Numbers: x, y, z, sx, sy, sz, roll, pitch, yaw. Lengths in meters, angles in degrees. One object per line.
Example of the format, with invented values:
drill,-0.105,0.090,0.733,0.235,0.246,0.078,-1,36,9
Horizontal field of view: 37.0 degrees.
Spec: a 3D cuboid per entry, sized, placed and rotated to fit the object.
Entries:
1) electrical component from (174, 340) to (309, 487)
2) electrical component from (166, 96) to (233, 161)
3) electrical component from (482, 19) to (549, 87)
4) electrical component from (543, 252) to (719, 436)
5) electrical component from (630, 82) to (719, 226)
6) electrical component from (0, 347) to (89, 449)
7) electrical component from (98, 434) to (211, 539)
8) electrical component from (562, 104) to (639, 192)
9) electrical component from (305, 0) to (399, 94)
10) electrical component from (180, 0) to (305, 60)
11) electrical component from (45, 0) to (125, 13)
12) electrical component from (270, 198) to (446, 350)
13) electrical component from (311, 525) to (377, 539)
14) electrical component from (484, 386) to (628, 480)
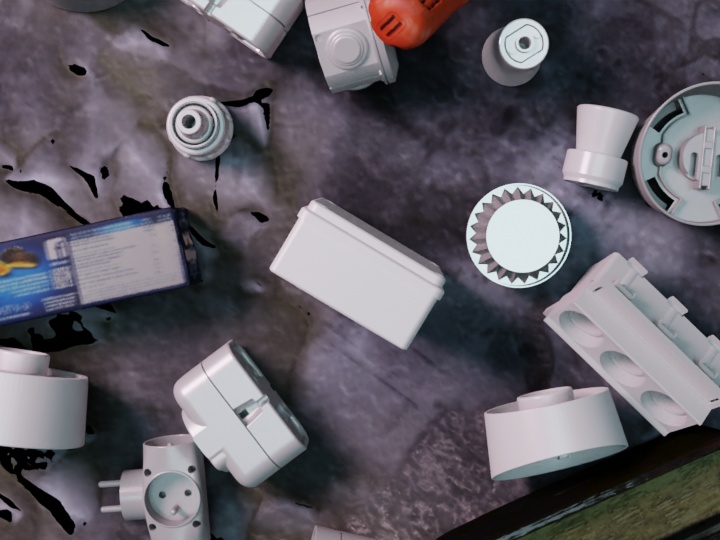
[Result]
electrical component,-0.089,0.107,0.784,0.059,0.053,0.095,-37,92,2
electrical component,-0.118,-0.103,0.770,0.048,0.062,0.048,0,93,0
electrical component,0.112,-0.156,0.764,0.044,0.065,0.044,0,93,0
electrical component,0.202,0.051,0.771,0.121,0.079,0.063,44,63,-2
electrical component,0.244,-0.081,0.767,0.099,0.064,0.099,0,93,1
electrical component,-0.245,0.087,0.760,0.108,0.108,0.060,9,87,0
electrical component,-0.153,0.164,0.792,0.079,0.044,0.077,-4,93,1
electrical component,0.173,-0.088,0.777,0.045,0.045,0.055,13,93,0
electrical component,-0.005,-0.166,0.759,0.051,0.080,0.080,-15,92,6
electrical component,-0.089,-0.203,0.769,0.095,0.053,0.059,34,92,-1
electrical component,-0.204,-0.243,0.765,0.108,0.060,0.108,0,93,0
electrical component,0.000,0.000,0.752,0.109,0.108,0.056,31,95,-1
electrical component,-0.014,0.219,0.789,0.047,0.055,0.055,10,93,-4
electrical component,0.138,0.118,0.764,0.099,0.099,0.064,-12,86,1
